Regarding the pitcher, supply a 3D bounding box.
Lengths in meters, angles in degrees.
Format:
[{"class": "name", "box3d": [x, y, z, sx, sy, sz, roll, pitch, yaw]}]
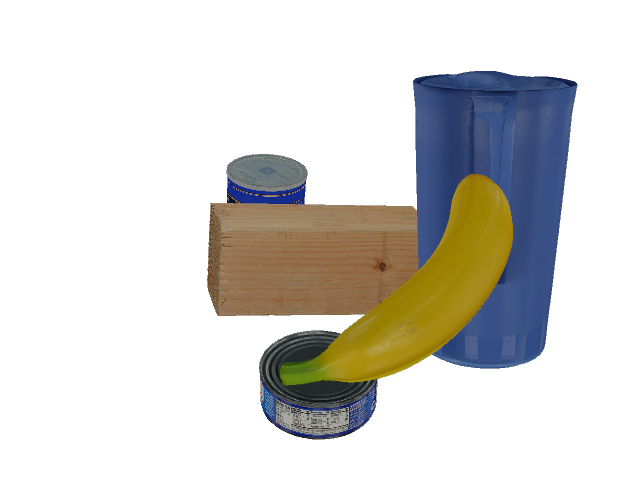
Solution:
[{"class": "pitcher", "box3d": [0.140, -0.018, 0.895, 0.149, 0.243, 0.145, -10, 17, -34]}]

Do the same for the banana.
[{"class": "banana", "box3d": [0.060, 0.017, 0.566, 0.070, 0.037, 0.197, 18, 41, 33]}]

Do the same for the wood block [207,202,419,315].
[{"class": "wood block", "box3d": [-0.002, 0.018, 1.037, 0.206, 0.091, 0.090, 1, 16, -13]}]

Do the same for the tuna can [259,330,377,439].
[{"class": "tuna can", "box3d": [-0.001, 0.103, 0.767, 0.086, 0.034, 0.086, 1, 32, -1]}]

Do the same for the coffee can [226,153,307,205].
[{"class": "coffee can", "box3d": [-0.072, -0.028, 1.383, 0.103, 0.140, 0.103, 3, 27, -2]}]
